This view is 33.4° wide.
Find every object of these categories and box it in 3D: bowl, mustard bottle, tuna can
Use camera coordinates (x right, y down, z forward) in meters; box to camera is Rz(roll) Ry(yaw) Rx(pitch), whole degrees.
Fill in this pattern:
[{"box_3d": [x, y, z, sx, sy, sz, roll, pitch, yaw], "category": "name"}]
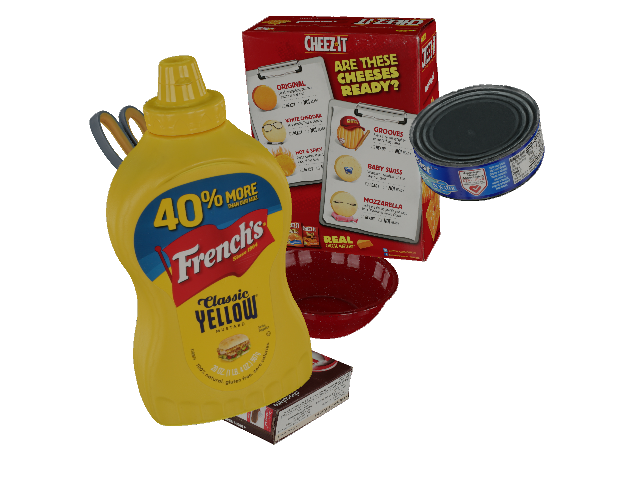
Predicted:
[{"box_3d": [0.003, 0.061, 1.171, 0.162, 0.055, 0.162, 2, 28, -1], "category": "bowl"}, {"box_3d": [-0.061, -0.001, 0.560, 0.096, 0.191, 0.058, -14, 24, -17], "category": "mustard bottle"}, {"box_3d": [0.104, -0.065, 0.707, 0.086, 0.033, 0.086, -12, 40, 10], "category": "tuna can"}]

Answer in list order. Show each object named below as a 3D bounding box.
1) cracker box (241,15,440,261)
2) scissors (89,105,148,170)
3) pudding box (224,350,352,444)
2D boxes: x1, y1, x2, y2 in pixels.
[{"box_3d": [0.024, -0.095, 0.980, 0.164, 0.214, 0.072, 5, 27, 19], "category": "cracker box"}, {"box_3d": [-0.155, -0.053, 1.058, 0.016, 0.201, 0.096, -26, 26, 25], "category": "scissors"}, {"box_3d": [-0.040, 0.128, 0.934, 0.090, 0.039, 0.113, 18, 26, 32], "category": "pudding box"}]
